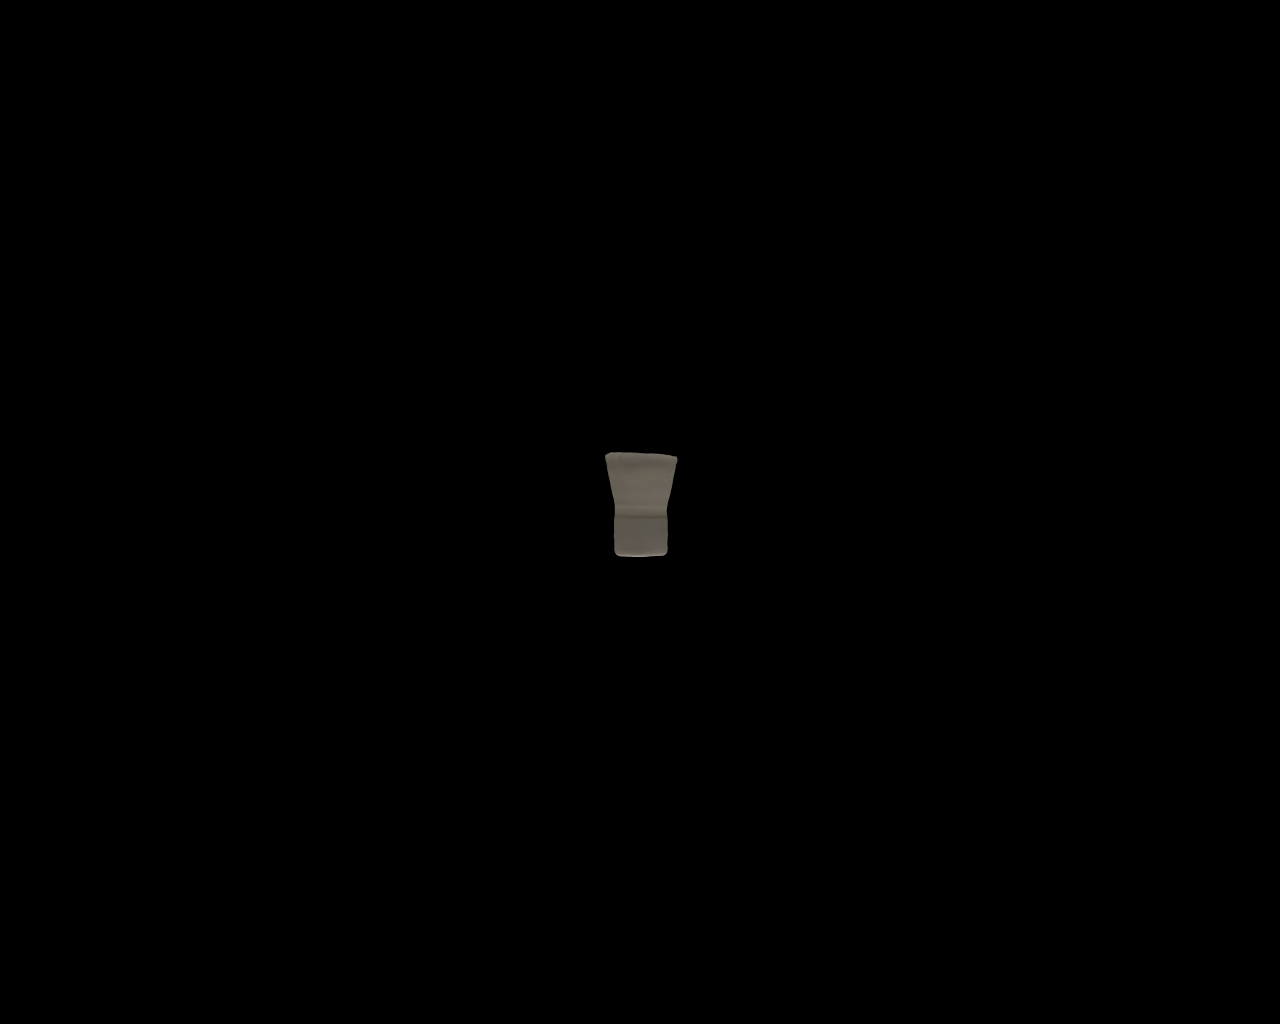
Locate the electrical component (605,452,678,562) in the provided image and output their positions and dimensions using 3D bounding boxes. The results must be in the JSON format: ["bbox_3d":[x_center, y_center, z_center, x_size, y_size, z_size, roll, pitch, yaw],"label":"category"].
[{"bbox_3d":[0.001,-0.003,0.650,0.044,0.065,0.044,0,0,0],"label":"electrical component"}]
